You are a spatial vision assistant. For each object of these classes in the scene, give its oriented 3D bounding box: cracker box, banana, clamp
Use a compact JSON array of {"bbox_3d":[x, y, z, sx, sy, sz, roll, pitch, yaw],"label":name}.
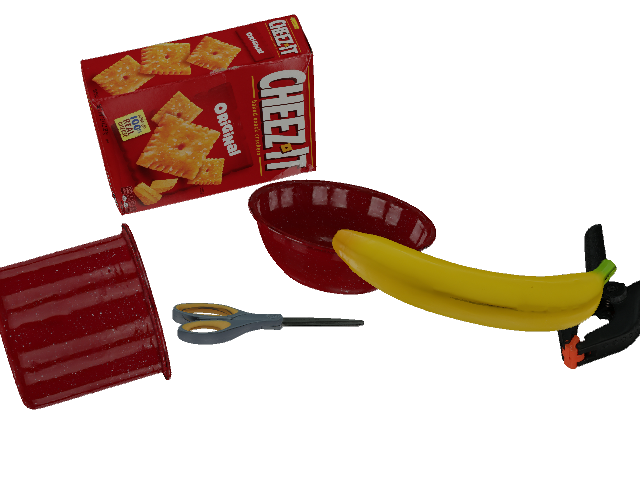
[{"bbox_3d":[-0.114,-0.120,1.056,0.213,0.072,0.164,-13,-39,-9],"label":"cracker box"},{"bbox_3d":[0.104,0.030,0.719,0.198,0.037,0.069,8,26,0],"label":"banana"},{"bbox_3d":[0.266,0.049,1.001,0.171,0.039,0.120,-36,42,-27],"label":"clamp"}]

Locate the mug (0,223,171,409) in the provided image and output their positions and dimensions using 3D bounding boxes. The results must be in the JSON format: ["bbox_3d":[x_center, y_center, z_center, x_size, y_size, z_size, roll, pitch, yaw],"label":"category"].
[{"bbox_3d":[-0.139,0.046,0.612,0.081,0.093,0.117,-16,1,-14],"label":"mug"}]

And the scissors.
[{"bbox_3d":[-0.060,0.090,1.105,0.202,0.016,0.096,6,19,9],"label":"scissors"}]

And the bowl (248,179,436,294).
[{"bbox_3d":[0.015,0.002,0.909,0.162,0.055,0.162,8,22,-3],"label":"bowl"}]
